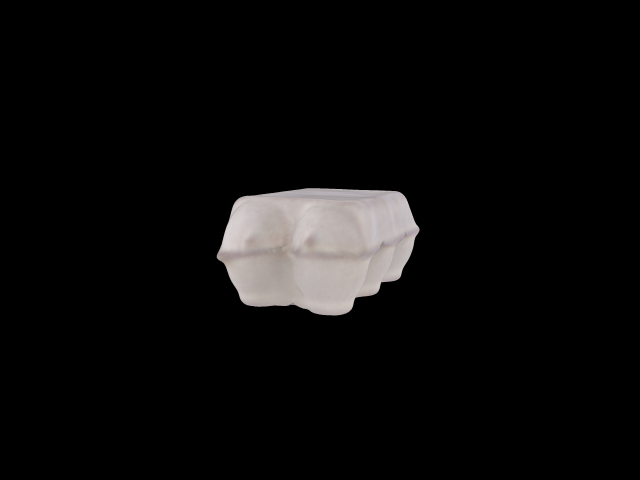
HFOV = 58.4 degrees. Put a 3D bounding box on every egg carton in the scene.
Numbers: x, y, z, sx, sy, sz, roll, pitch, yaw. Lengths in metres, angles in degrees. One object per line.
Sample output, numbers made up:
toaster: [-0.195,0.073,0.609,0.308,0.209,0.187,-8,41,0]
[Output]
egg carton: [0.004,0.001,0.400,0.107,0.069,0.151,4,10,24]
